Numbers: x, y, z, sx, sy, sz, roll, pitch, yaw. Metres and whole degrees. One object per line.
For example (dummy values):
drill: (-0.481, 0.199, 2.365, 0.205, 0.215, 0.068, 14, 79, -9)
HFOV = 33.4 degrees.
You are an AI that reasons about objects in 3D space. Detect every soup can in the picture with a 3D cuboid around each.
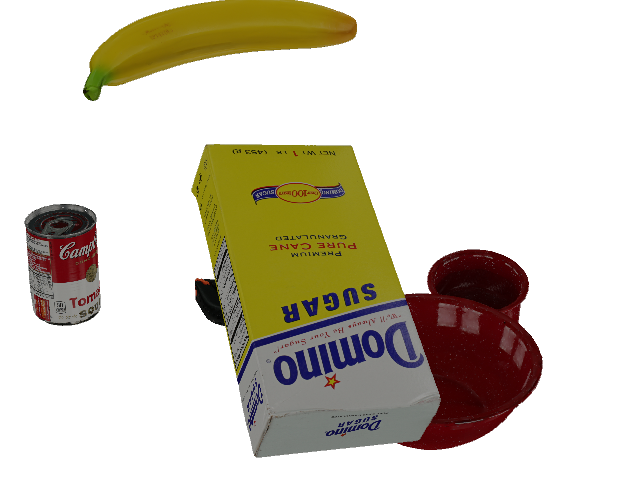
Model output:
soup can: (-0.253, 0.024, 1.051, 0.068, 0.102, 0.068, 2, 28, -1)

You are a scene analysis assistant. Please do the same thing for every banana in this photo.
banana: (-0.074, -0.134, 0.726, 0.197, 0.070, 0.037, -19, -37, -20)

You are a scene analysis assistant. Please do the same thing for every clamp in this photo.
clamp: (-0.073, 0.087, 1.250, 0.210, 0.036, 0.164, 13, 23, 28)

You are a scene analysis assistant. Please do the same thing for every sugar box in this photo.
sugar box: (-0.007, 0.025, 0.572, 0.093, 0.176, 0.048, -3, -40, -21)

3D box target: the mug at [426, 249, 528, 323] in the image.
mug: (0.144, 0.061, 1.016, 0.093, 0.081, 0.117, -7, 39, -6)

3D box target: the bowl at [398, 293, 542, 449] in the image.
bowl: (0.079, 0.103, 0.785, 0.162, 0.055, 0.162, 0, 30, 0)
